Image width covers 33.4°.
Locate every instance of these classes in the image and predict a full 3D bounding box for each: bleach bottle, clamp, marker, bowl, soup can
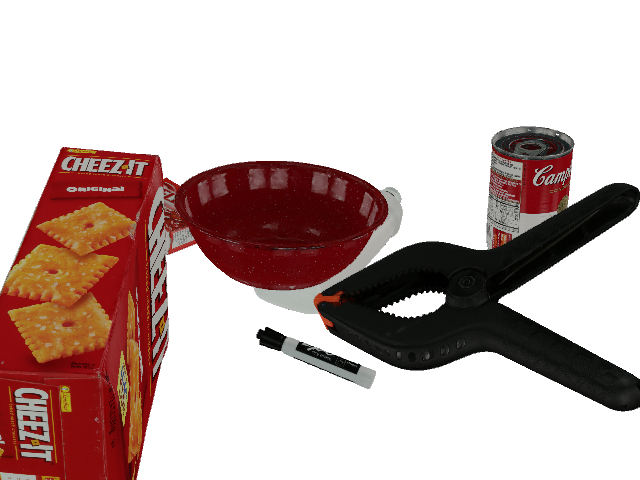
[{"bbox_3d":[0.023,-0.003,1.329,0.103,0.068,0.250,16,36,27],"label":"bleach bottle"},{"bbox_3d":[0.101,0.029,0.659,0.210,0.164,0.036,-1,-44,25],"label":"clamp"},{"bbox_3d":[-0.005,0.112,1.026,0.121,0.020,0.020,21,4,11],"label":"marker"},{"bbox_3d":[-0.030,-0.007,0.812,0.162,0.055,0.162,2,25,-1],"label":"bowl"},{"bbox_3d":[0.177,-0.038,0.910,0.068,0.102,0.068,-1,26,0],"label":"soup can"}]

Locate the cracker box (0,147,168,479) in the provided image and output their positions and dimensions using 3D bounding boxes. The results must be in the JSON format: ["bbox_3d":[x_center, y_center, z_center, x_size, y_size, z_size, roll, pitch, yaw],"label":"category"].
[{"bbox_3d":[-0.134,0.068,0.620,0.072,0.164,0.213,4,34,-1],"label":"cracker box"}]

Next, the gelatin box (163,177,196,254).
[{"bbox_3d":[-0.152,-0.026,1.058,0.089,0.030,0.073,30,35,31],"label":"gelatin box"}]
